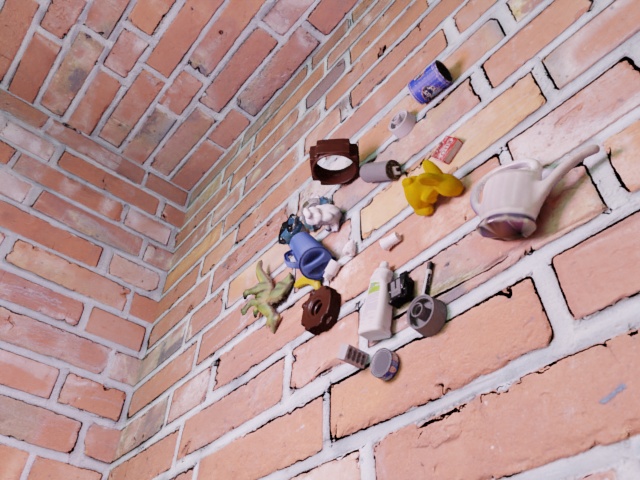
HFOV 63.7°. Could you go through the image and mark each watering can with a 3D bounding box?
[{"bbox_3d":[0.511,-0.115,1.279,0.345,0.103,0.228,-15,51,53],"label":"watering can"}]

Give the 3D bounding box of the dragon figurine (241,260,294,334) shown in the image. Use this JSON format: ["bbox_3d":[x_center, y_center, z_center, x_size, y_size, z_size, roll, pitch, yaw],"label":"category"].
[{"bbox_3d":[-0.204,0.212,2.185,0.241,0.120,0.421,-21,44,26],"label":"dragon figurine"}]

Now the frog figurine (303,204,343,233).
[{"bbox_3d":[0.006,-0.103,2.053,0.122,0.158,0.139,-54,27,8],"label":"frog figurine"}]
